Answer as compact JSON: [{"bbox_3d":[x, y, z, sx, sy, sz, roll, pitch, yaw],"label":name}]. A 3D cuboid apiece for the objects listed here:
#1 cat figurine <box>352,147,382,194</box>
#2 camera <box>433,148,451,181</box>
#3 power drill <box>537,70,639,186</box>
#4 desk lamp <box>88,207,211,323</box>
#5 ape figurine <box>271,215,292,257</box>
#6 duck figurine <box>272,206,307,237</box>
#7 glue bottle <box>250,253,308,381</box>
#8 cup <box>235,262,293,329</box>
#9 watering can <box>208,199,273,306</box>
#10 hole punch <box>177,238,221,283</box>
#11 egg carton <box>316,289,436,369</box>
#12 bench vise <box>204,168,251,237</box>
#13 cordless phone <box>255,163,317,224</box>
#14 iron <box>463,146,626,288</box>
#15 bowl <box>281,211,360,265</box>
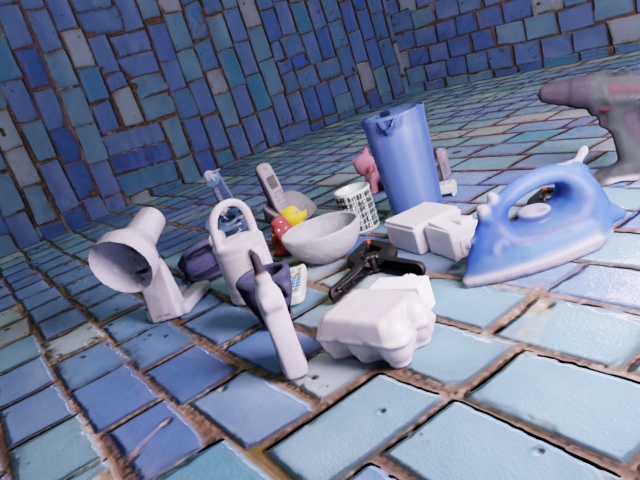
[{"bbox_3d":[0.137,-0.196,1.589,0.067,0.118,0.127,-22,17,-11],"label":"cat figurine"},{"bbox_3d":[0.246,-0.185,1.470,0.136,0.101,0.143,-5,21,37],"label":"camera"},{"bbox_3d":[0.538,-0.212,1.061,0.229,0.209,0.076,-10,19,25],"label":"power drill"},{"bbox_3d":[-0.330,0.053,1.118,0.117,0.214,0.203,-13,18,17],"label":"desk lamp"},{"bbox_3d":[-0.082,-0.011,1.275,0.076,0.092,0.077,-18,17,0],"label":"ape figurine"},{"bbox_3d":[-0.068,-0.036,1.350,0.104,0.086,0.077,-20,17,-5],"label":"duck figurine"},{"bbox_3d":[-0.060,0.097,0.765,0.037,0.173,0.078,-21,17,-8],"label":"glue bottle"},{"bbox_3d":[-0.072,0.096,0.919,0.092,0.095,0.117,-29,20,-31],"label":"cup"},{"bbox_3d":[-0.156,0.017,1.083,0.172,0.194,0.101,-7,20,34],"label":"watering can"},{"bbox_3d":[-0.271,0.042,1.306,0.109,0.091,0.100,-28,19,-29],"label":"hole punch"},{"bbox_3d":[0.073,0.114,0.754,0.149,0.069,0.107,-3,23,42],"label":"egg carton"},{"bbox_3d":[-0.238,-0.076,1.422,0.121,0.220,0.207,-21,17,-9],"label":"bench vise"},{"bbox_3d":[-0.093,-0.121,1.473,0.093,0.185,0.148,-7,20,32],"label":"cordless phone"},{"bbox_3d":[0.314,-0.037,0.855,0.258,0.141,0.118,-21,17,-11],"label":"iron"},{"bbox_3d":[0.011,0.004,1.159,0.167,0.075,0.167,-17,17,5],"label":"bowl"}]
